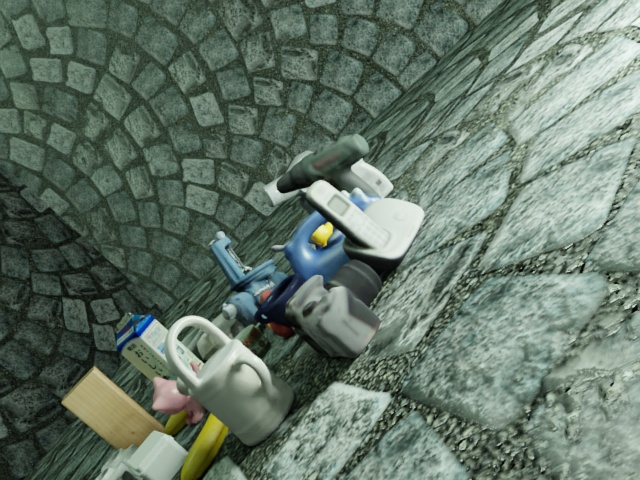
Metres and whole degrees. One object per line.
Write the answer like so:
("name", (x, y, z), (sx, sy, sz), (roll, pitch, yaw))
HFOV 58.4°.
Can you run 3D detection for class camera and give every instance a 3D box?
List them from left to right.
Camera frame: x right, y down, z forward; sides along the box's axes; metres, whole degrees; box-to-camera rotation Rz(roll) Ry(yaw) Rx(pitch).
("camera", (0.027, 0.087, 0.817), (0.137, 0.101, 0.143), (-49, 11, -20))

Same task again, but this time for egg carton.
("egg carton", (-0.233, 0.227, 1.390), (0.107, 0.069, 0.150), (-40, 11, 27))

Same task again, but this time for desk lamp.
("desk lamp", (-0.038, -0.102, 1.520), (0.203, 0.213, 0.117), (-48, 11, -19))

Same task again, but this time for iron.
("iron", (0.039, -0.012, 1.054), (0.258, 0.141, 0.118), (-43, 10, 9))

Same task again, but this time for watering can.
("watering can", (-0.142, 0.192, 0.803), (0.172, 0.194, 0.101), (-41, 11, 22))

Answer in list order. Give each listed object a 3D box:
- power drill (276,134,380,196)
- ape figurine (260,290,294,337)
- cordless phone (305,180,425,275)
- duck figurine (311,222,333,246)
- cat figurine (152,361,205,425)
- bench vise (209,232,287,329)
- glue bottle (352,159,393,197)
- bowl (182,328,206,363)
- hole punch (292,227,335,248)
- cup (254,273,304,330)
("power drill", (0.042, -0.116, 1.268), (0.229, 0.208, 0.076), (-40, 12, 27))
("ape figurine", (-0.074, 0.131, 1.073), (0.076, 0.092, 0.078), (-41, 11, 22))
("cordless phone", (0.071, -0.046, 0.931), (0.094, 0.185, 0.148), (-34, 15, 46))
("duck figurine", (0.012, 0.004, 1.257), (0.077, 0.086, 0.105), (-34, 14, 45))
("cat figurine", (-0.266, 0.295, 1.108), (0.128, 0.118, 0.067), (-52, 12, -34))
("bench vise", (-0.175, 0.084, 1.300), (0.121, 0.220, 0.207), (-42, 11, 18))
("glue bottle", (0.091, -0.162, 1.358), (0.078, 0.173, 0.037), (-43, 11, 12))
("bowl", (-0.336, 0.305, 1.476), (0.167, 0.075, 0.167), (-43, 10, 10))
("hole punch", (-0.005, -0.011, 1.376), (0.101, 0.091, 0.108), (-43, 10, 9))
("cup", (-0.048, 0.127, 0.976), (0.117, 0.095, 0.092), (-40, 11, 24))
